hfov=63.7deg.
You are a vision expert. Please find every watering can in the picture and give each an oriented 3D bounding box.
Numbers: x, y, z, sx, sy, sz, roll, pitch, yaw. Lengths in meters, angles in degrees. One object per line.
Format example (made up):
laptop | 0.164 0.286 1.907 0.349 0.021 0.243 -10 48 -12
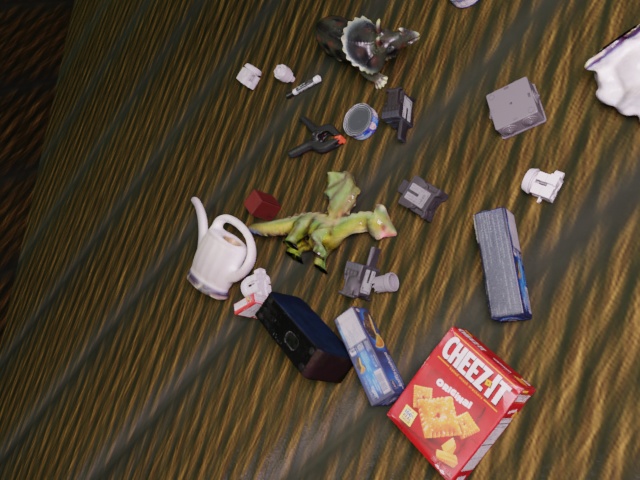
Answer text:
watering can | -0.301 0.024 1.444 0.352 0.103 0.223 32 98 41

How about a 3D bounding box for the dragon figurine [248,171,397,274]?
dragon figurine | 0.004 -0.063 1.247 0.414 0.120 0.245 24 75 40

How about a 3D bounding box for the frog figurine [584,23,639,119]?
frog figurine | 0.541 -0.272 0.866 0.136 0.124 0.159 -37 91 16
